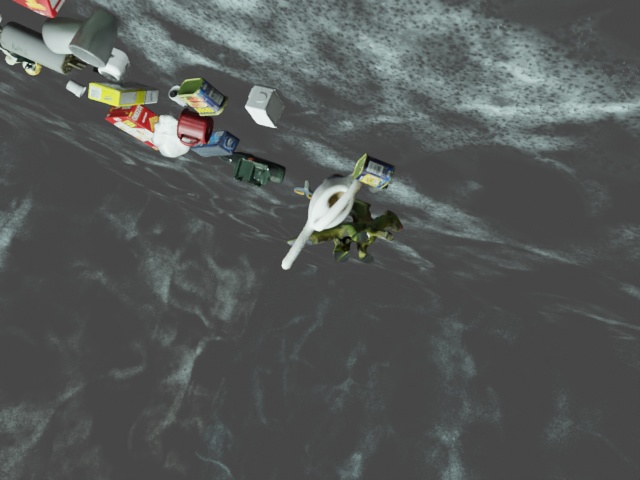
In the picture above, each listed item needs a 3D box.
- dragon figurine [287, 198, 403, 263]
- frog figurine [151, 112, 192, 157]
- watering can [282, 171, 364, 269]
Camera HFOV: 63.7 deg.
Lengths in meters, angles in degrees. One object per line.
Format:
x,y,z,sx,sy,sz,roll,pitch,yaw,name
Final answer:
0.089,-0.053,1.657,0.410,0.249,0.119,6,129,-15,dragon figurine
-0.452,-0.331,1.607,0.138,0.123,0.158,-10,173,-27,frog figurine
0.005,-0.075,1.493,0.103,0.346,0.227,41,-172,-12,watering can
